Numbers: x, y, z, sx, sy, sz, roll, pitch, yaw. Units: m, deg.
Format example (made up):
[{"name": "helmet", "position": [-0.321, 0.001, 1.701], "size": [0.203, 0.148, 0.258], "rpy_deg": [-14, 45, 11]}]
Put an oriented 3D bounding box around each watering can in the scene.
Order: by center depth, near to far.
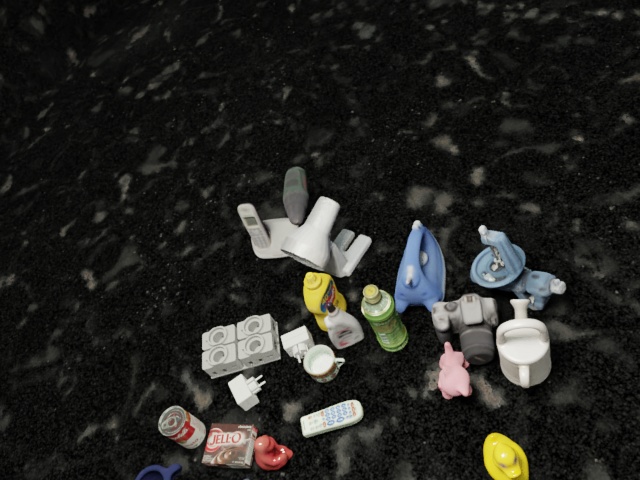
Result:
[{"name": "watering can", "position": [0.399, 0.200, 1.135], "size": [0.101, 0.195, 0.172], "rpy_deg": [-22, 49, 6]}]

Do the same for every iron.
[{"name": "iron", "position": [0.232, 0.041, 1.364], "size": [0.118, 0.142, 0.258], "rpy_deg": [-4, 53, 20]}]

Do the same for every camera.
[{"name": "camera", "position": [0.317, 0.194, 1.236], "size": [0.143, 0.101, 0.137], "rpy_deg": [-11, 51, 15]}]

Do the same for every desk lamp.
[{"name": "desk lamp", "position": [0.013, 0.005, 1.436], "size": [0.117, 0.214, 0.203], "rpy_deg": [20, 64, 34]}]

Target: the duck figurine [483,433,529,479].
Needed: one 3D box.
[{"name": "duck figurine", "position": [0.344, 0.406, 1.071], "size": [0.077, 0.086, 0.104], "rpy_deg": [-26, 49, 2]}]

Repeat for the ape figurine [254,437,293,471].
[{"name": "ape figurine", "position": [-0.111, 0.450, 1.225], "size": [0.076, 0.092, 0.077], "rpy_deg": [-30, 48, -1]}]

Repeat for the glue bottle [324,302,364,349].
[{"name": "glue bottle", "position": [0.044, 0.189, 1.307], "size": [0.078, 0.174, 0.037], "rpy_deg": [-27, 48, 1]}]

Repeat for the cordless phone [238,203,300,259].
[{"name": "cordless phone", "position": [-0.134, -0.034, 1.548], "size": [0.147, 0.185, 0.094], "rpy_deg": [-8, 52, 17]}]

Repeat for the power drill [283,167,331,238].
[{"name": "power drill", "position": [-0.040, -0.076, 1.525], "size": [0.075, 0.209, 0.229], "rpy_deg": [-18, 49, 9]}]

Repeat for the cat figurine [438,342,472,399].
[{"name": "cat figurine", "position": [0.274, 0.274, 1.181], "size": [0.067, 0.118, 0.127], "rpy_deg": [-12, 51, 15]}]

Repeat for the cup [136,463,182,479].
[{"name": "cup", "position": [-0.336, 0.540, 1.248], "size": [0.118, 0.095, 0.091], "rpy_deg": [-40, 49, -10]}]

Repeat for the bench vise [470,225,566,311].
[{"name": "bench vise", "position": [0.418, 0.047, 1.228], "size": [0.206, 0.220, 0.121], "rpy_deg": [3, 56, 25]}]
